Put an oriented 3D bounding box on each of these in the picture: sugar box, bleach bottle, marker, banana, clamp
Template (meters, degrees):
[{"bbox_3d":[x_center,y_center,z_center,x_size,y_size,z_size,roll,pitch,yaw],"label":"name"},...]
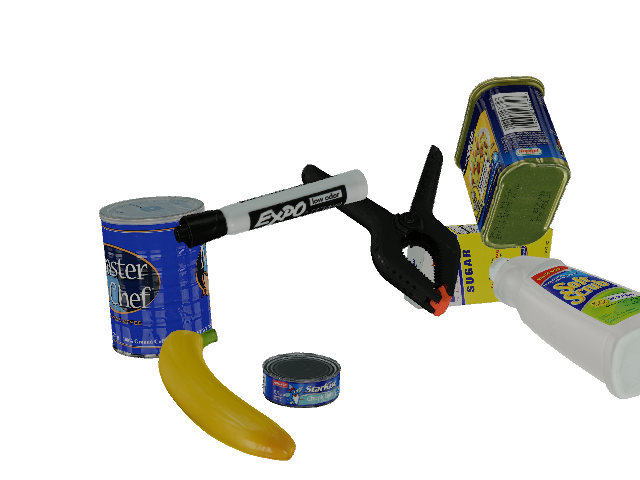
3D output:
[{"bbox_3d":[0.190,0.028,1.284,0.176,0.093,0.048,-6,20,-23],"label":"sugar box"},{"bbox_3d":[0.239,0.067,1.032,0.102,0.068,0.251,-15,22,-22],"label":"bleach bottle"},{"bbox_3d":[-0.028,-0.019,0.620,0.121,0.020,0.020,-16,7,-25],"label":"marker"},{"bbox_3d":[-0.086,0.115,0.845,0.069,0.037,0.198,-10,28,-21],"label":"banana"},{"bbox_3d":[0.077,-0.014,1.108,0.164,0.210,0.036,-5,-36,-15],"label":"clamp"}]

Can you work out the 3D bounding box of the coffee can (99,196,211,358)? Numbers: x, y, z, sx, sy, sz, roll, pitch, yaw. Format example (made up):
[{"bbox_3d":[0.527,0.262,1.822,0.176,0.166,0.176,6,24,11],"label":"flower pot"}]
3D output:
[{"bbox_3d":[-0.163,0.034,1.064,0.103,0.140,0.103,-3,14,0],"label":"coffee can"}]

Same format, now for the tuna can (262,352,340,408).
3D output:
[{"bbox_3d":[-0.021,0.152,1.165,0.086,0.034,0.086,2,13,-1],"label":"tuna can"}]

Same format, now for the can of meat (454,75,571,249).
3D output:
[{"bbox_3d":[0.141,-0.055,0.788,0.057,0.084,0.102,-4,-37,-8],"label":"can of meat"}]
